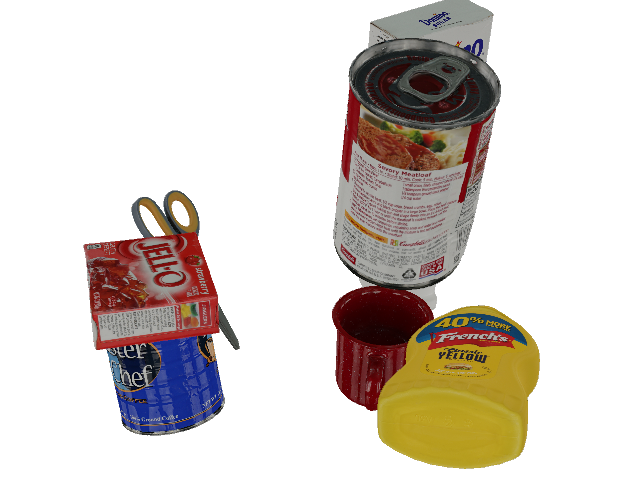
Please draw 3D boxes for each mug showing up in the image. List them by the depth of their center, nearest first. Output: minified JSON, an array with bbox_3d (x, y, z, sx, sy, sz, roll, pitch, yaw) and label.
[{"bbox_3d":[0.054,0.108,0.983,0.093,0.081,0.117,5,34,4],"label":"mug"}]

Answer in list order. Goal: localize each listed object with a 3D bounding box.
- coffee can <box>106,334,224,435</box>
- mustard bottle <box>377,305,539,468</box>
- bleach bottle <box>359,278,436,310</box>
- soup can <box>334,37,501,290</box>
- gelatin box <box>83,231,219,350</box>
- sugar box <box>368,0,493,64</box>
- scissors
[{"bbox_3d":[-0.153,0.099,1.018,0.103,0.140,0.103,-8,18,2],"label":"coffee can"},{"bbox_3d":[0.107,0.092,0.763,0.096,0.058,0.191,2,18,16],"label":"mustard bottle"},{"bbox_3d":[0.099,-0.055,1.133,0.068,0.251,0.103,-1,23,-23],"label":"bleach bottle"},{"bbox_3d":[0.043,-0.035,0.507,0.068,0.102,0.068,3,43,-3],"label":"soup can"},{"bbox_3d":[-0.104,0.028,0.650,0.073,0.030,0.089,-7,28,-12],"label":"gelatin box"},{"bbox_3d":[0.079,-0.093,0.832,0.093,0.176,0.048,-23,46,-30],"label":"sugar box"},{"bbox_3d":[-0.138,0.023,1.226,0.016,0.201,0.096,-29,16,39],"label":"scissors"}]
